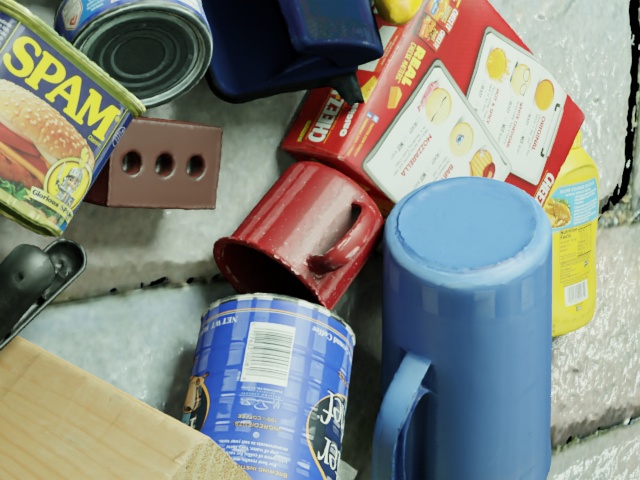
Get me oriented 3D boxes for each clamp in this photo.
[{"bbox_3d":[-0.189,0.059,0.553,0.039,0.120,0.171,42,80,2],"label":"clamp"}]

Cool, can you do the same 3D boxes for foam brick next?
[{"bbox_3d":[-0.106,-0.048,0.637,0.078,0.051,0.053,-1,100,-41],"label":"foam brick"}]

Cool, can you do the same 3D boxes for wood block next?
[{"bbox_3d":[-0.122,0.129,0.561,0.090,0.206,0.090,-51,128,-20],"label":"wood block"}]

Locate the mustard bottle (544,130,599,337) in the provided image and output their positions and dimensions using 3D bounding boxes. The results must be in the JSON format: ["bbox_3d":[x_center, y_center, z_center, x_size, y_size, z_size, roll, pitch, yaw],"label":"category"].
[{"bbox_3d":[0.199,-0.018,0.907,0.096,0.058,0.192,-14,110,-39],"label":"mustard bottle"}]

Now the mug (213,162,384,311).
[{"bbox_3d":[-0.005,0.001,0.699,0.093,0.117,0.081,45,64,-16],"label":"mug"}]

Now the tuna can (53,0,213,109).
[{"bbox_3d":[-0.104,-0.112,0.601,0.086,0.034,0.086,-15,148,-10],"label":"tuna can"}]

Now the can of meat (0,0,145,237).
[{"bbox_3d":[-0.153,-0.060,0.538,0.102,0.058,0.084,40,74,-41],"label":"can of meat"}]

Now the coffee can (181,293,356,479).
[{"bbox_3d":[-0.036,0.118,0.657,0.102,0.103,0.140,40,47,-40],"label":"coffee can"}]

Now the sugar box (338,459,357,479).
[{"bbox_3d":[-0.055,0.205,0.718,0.093,0.048,0.176,41,66,-20],"label":"sugar box"}]

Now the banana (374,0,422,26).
[{"bbox_3d":[0.050,-0.210,0.704,0.069,0.037,0.198,71,19,-64],"label":"banana"}]

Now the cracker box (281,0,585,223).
[{"bbox_3d":[0.091,-0.081,0.789,0.213,0.072,0.164,36,77,-41],"label":"cracker box"}]

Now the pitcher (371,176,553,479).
[{"bbox_3d":[0.097,0.084,0.747,0.145,0.149,0.243,-7,131,-1],"label":"pitcher"}]
